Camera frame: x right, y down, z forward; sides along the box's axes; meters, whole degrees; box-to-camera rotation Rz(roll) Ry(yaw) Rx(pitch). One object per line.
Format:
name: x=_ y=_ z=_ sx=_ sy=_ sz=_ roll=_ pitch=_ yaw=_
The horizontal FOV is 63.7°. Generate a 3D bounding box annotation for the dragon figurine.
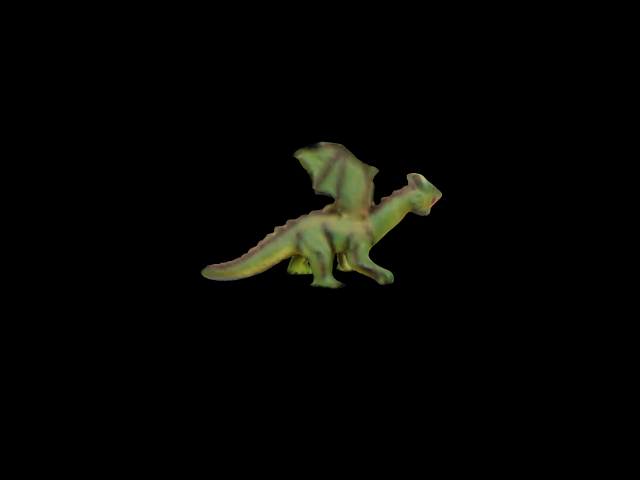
dragon figurine: x=0.003 y=-0.043 z=0.850 sx=0.410 sy=0.239 sz=0.124 roll=-1 pitch=16 yaw=-5
